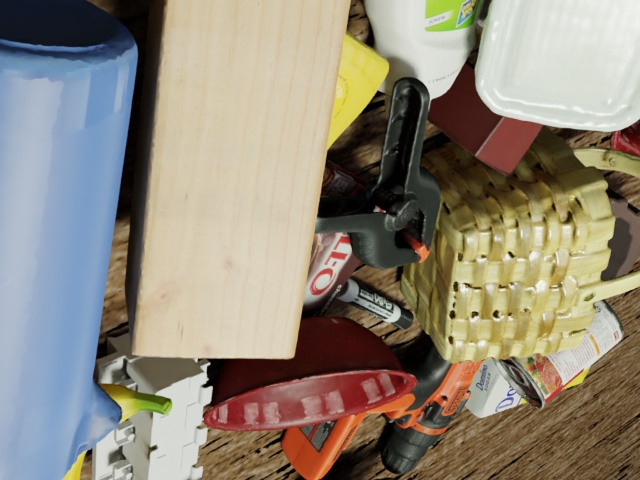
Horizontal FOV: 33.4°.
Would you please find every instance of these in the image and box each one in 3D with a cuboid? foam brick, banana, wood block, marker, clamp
[{"bbox_3d":[0.113,-0.093,0.766,0.052,0.078,0.051,19,110,-53],"label":"foam brick"},{"bbox_3d":[-0.165,0.152,0.715,0.037,0.069,0.198,-44,170,-52],"label":"banana"},{"bbox_3d":[-0.050,-0.049,0.567,0.090,0.091,0.206,3,112,-15],"label":"wood block"},{"bbox_3d":[0.046,0.053,0.884,0.020,0.020,0.121,-52,145,6],"label":"marker"},{"bbox_3d":[0.050,-0.035,0.722,0.120,0.039,0.171,-48,154,3],"label":"clamp"}]

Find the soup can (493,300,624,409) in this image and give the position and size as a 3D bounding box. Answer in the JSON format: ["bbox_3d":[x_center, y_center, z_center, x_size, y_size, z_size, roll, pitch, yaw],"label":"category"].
[{"bbox_3d":[0.216,0.095,0.971,0.102,0.069,0.068,-38,144,-11],"label":"soup can"}]

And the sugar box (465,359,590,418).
[{"bbox_3d":[0.227,0.124,1.119,0.175,0.048,0.093,-12,131,-41],"label":"sugar box"}]

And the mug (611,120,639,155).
[{"bbox_3d":[0.324,-0.094,0.984,0.117,0.082,0.093,-6,127,-44],"label":"mug"}]

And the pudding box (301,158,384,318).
[{"bbox_3d":[-0.005,0.001,0.763,0.113,0.039,0.089,-54,145,10],"label":"pudding box"}]

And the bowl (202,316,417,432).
[{"bbox_3d":[-0.012,0.097,0.797,0.162,0.055,0.162,-9,160,-4],"label":"bowl"}]

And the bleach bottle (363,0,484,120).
[{"bbox_3d":[0.064,-0.174,0.651,0.102,0.068,0.251,-24,140,-30],"label":"bleach bottle"}]

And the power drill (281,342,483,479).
[{"bbox_3d":[0.055,0.159,0.965,0.187,0.057,0.185,-8,131,-44],"label":"power drill"}]

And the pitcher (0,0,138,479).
[{"bbox_3d":[-0.174,0.001,0.523,0.149,0.145,0.243,-21,134,-51],"label":"pitcher"}]

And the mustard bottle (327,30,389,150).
[{"bbox_3d":[-0.044,-0.052,0.655,0.096,0.058,0.192,23,106,-47],"label":"mustard bottle"}]
